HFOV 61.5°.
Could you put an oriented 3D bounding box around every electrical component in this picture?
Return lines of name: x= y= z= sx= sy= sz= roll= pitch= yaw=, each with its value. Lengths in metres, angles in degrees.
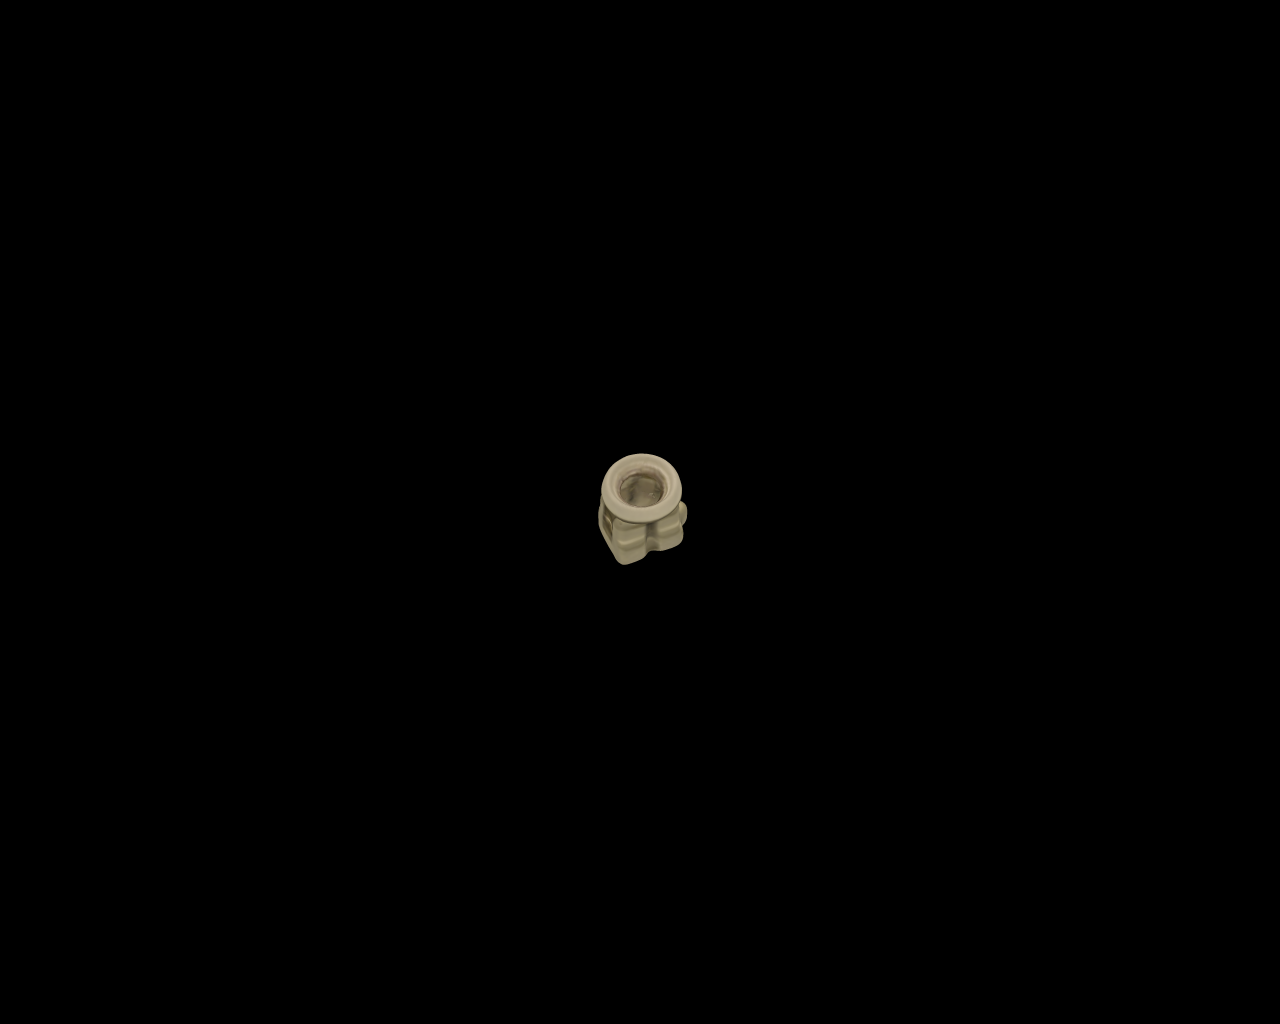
electrical component: x=0.001 y=-0.003 z=0.650 sx=0.066 sy=0.048 sz=0.055 roll=-21 pitch=-34 yaw=-15
